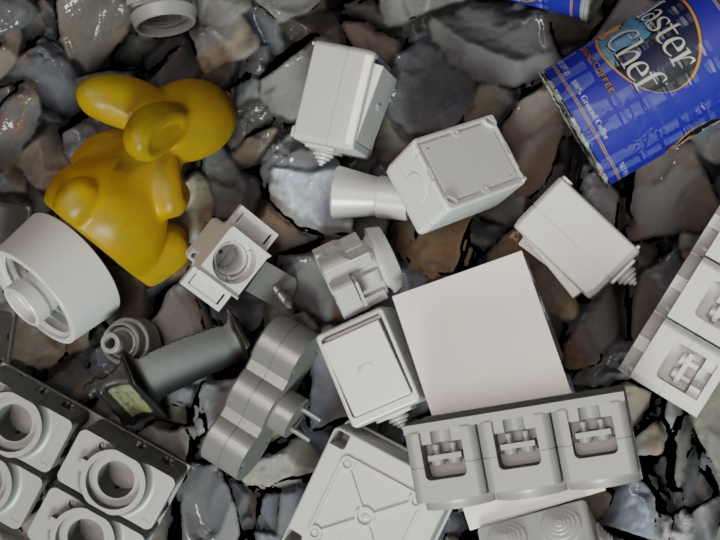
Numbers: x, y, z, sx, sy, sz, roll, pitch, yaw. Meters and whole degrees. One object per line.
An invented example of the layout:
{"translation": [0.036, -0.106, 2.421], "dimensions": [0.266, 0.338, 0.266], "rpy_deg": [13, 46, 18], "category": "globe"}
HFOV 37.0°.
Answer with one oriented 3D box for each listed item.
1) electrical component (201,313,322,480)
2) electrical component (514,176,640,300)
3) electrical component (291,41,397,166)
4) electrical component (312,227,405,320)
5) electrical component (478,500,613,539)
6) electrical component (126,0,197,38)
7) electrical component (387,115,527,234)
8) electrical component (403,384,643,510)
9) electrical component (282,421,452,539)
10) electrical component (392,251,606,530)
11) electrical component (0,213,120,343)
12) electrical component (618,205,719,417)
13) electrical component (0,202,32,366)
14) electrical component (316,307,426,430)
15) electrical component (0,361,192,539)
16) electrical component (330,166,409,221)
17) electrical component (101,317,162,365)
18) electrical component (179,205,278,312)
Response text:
{"translation": [-0.067, 0.113, 0.884], "dimensions": [0.074, 0.052, 0.138], "rpy_deg": [30, 95, 14], "category": "electrical component"}
{"translation": [0.169, -0.016, 0.824], "dimensions": [0.061, 0.062, 0.096], "rpy_deg": [-46, 78, 8], "category": "electrical component"}
{"translation": [-0.012, -0.130, 0.876], "dimensions": [0.061, 0.062, 0.096], "rpy_deg": [14, 91, 15], "category": "electrical component"}
{"translation": [0.000, 0.000, 0.865], "dimensions": [0.057, 0.078, 0.058], "rpy_deg": [-25, 116, -3], "category": "electrical component"}
{"translation": [0.142, 0.218, 0.804], "dimensions": [0.100, 0.099, 0.048], "rpy_deg": [-19, 49, 13], "category": "electrical component"}
{"translation": [-0.172, -0.236, 0.925], "dimensions": [0.078, 0.058, 0.057], "rpy_deg": [-13, 82, 13], "category": "electrical component"}
{"translation": [0.078, -0.075, 0.843], "dimensions": [0.096, 0.061, 0.061], "rpy_deg": [-21, 79, -30], "category": "electrical component"}
{"translation": [0.116, 0.125, 0.753], "dimensions": [0.150, 0.089, 0.061], "rpy_deg": [-11, 84, 13], "category": "electrical component"}
{"translation": [0.011, 0.192, 0.858], "dimensions": [0.109, 0.056, 0.108], "rpy_deg": [26, 94, 14], "category": "electrical component"}
{"translation": [0.109, 0.092, 0.835], "dimensions": [0.105, 0.060, 0.186], "rpy_deg": [-20, 83, 13], "category": "electrical component"}
{"translation": [-0.262, 0.013, 0.903], "dimensions": [0.108, 0.108, 0.060], "rpy_deg": [37, 58, 13], "category": "electrical component"}
{"translation": [0.256, 0.024, 0.786], "dimensions": [0.062, 0.089, 0.150], "rpy_deg": [32, 95, 14], "category": "electrical component"}
{"translation": [-0.369, 0.027, 0.961], "dimensions": [0.105, 0.060, 0.186], "rpy_deg": [8, 89, 15], "category": "electrical component"}
{"translation": [0.014, 0.083, 0.860], "dimensions": [0.062, 0.061, 0.096], "rpy_deg": [-25, 82, 12], "category": "electrical component"}
{"translation": [-0.254, 0.171, 0.905], "dimensions": [0.186, 0.060, 0.105], "rpy_deg": [28, 95, 2], "category": "electrical component"}
{"translation": [0.012, -0.060, 0.878], "dimensions": [0.065, 0.044, 0.044], "rpy_deg": [6, 89, 10], "category": "electrical component"}
{"translation": [-0.199, 0.062, 0.915], "dimensions": [0.043, 0.062, 0.043], "rpy_deg": [-1, 87, 14], "category": "electrical component"}
{"translation": [-0.112, -0.013, 0.890], "dimensions": [0.042, 0.064, 0.081], "rpy_deg": [40, 86, -27], "category": "electrical component"}
